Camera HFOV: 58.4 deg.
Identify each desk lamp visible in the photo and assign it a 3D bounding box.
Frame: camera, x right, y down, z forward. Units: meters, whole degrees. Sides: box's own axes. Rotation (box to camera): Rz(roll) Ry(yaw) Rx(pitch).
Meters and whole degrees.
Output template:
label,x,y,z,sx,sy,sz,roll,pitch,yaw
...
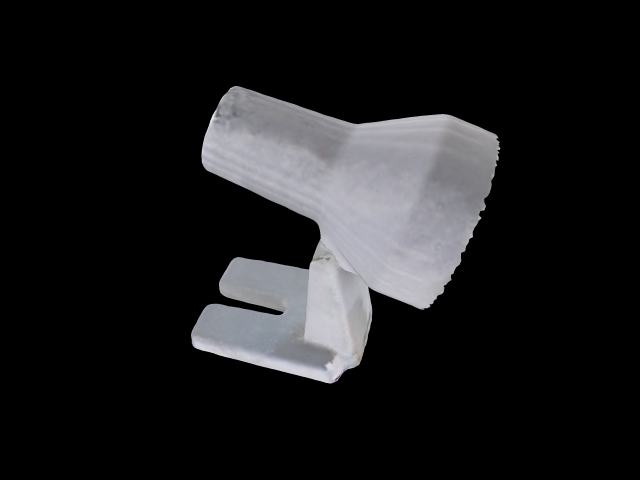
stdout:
label,x,y,z,sx,sy,sz,roll,pitch,yaw
desk lamp,0.004,0.001,0.400,0.203,0.214,0.118,10,43,11
